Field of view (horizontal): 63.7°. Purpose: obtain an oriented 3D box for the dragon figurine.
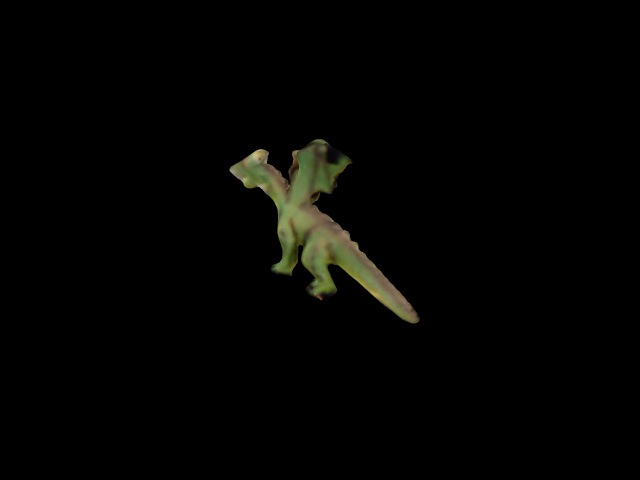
[{"bbox_3d":[0.003,-0.043,0.850,0.413,0.237,0.124,24,38,33],"label":"dragon figurine"}]
